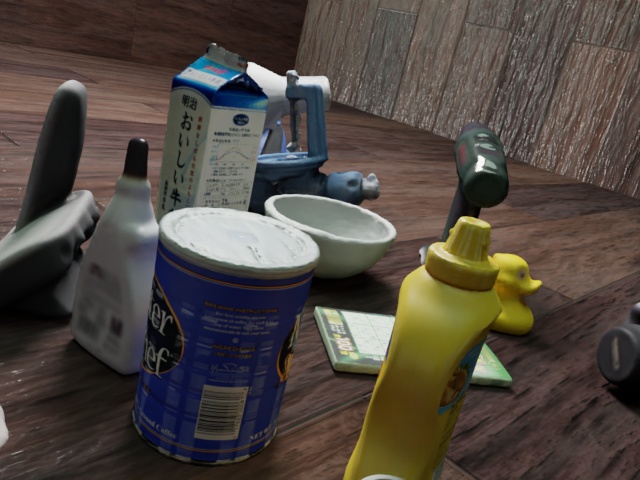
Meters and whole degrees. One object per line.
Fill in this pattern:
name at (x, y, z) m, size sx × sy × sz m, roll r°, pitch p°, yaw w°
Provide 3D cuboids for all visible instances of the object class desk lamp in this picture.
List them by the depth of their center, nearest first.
desk lamp at (-0.071, -0.194, 1.013) m, size 0.203 × 0.213 × 0.117 m, roll 10°, pitch 19°, yaw -11°

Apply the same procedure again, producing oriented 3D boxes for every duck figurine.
duck figurine at (0.212, 0.056, 0.686) m, size 0.104 × 0.086 × 0.078 m, roll 20°, pitch 19°, yaw 17°

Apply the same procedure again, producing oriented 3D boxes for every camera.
camera at (0.363, 0.113, 0.605) m, size 0.137 × 0.101 × 0.143 m, roll 9°, pitch 19°, yaw -13°

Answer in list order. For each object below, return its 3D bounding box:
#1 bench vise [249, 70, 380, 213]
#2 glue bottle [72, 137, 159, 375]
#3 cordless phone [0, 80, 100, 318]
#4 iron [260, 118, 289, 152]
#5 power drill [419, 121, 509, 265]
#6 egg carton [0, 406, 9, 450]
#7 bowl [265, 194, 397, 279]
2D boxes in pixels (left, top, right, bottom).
bench vise at (-0.007, -0.129, 0.857) m, size 0.207 × 0.220 × 0.121 m, roll 12°, pitch 18°, yaw -5°
glue bottle at (-0.144, 0.009, 0.427) m, size 0.077 × 0.173 × 0.037 m, roll 25°, pitch 21°, yaw 30°
cordless phone at (-0.237, -0.040, 0.486) m, size 0.094 × 0.185 × 0.147 m, roll 8°, pitch 19°, yaw -17°
iron at (-0.165, -0.202, 1.083) m, size 0.118 × 0.141 × 0.259 m, roll 28°, pitch 23°, yaw 36°
power drill at (0.207, -0.058, 0.822) m, size 0.075 × 0.208 × 0.229 m, roll 14°, pitch 18°, yaw 1°
egg carton at (-0.240, 0.094, 0.273) m, size 0.151 × 0.069 × 0.107 m, roll -5°, pitch 26°, yaw -44°
bowl at (0.007, 0.003, 0.712) m, size 0.167 × 0.075 × 0.167 m, roll 12°, pitch 18°, yaw -4°
